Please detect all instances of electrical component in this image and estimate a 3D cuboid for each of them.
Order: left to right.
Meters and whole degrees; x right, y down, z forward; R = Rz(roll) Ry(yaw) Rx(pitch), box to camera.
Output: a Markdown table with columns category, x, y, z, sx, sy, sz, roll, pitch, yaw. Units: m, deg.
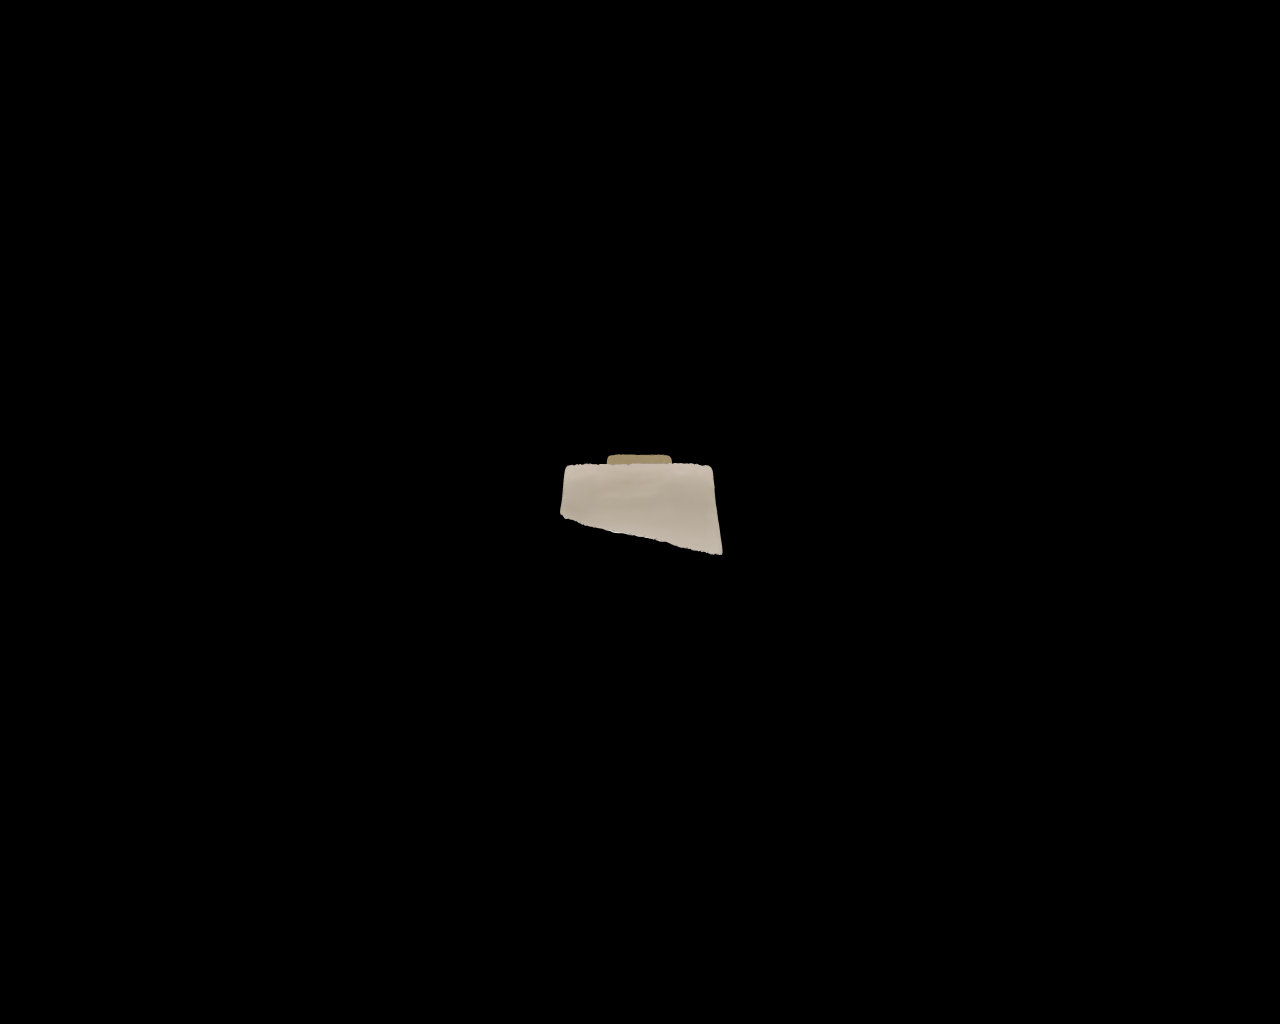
| category | x | y | z | sx | sy | sz | roll | pitch | yaw |
| --- | --- | --- | --- | --- | --- | --- | --- | --- | --- |
| electrical component | 0.001 | -0.003 | 0.650 | 0.099 | 0.064 | 0.099 | 0 | -2 | 0 |
